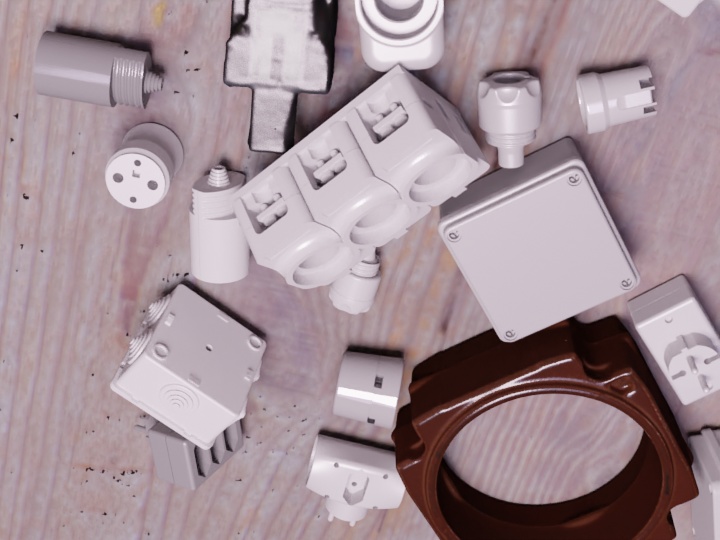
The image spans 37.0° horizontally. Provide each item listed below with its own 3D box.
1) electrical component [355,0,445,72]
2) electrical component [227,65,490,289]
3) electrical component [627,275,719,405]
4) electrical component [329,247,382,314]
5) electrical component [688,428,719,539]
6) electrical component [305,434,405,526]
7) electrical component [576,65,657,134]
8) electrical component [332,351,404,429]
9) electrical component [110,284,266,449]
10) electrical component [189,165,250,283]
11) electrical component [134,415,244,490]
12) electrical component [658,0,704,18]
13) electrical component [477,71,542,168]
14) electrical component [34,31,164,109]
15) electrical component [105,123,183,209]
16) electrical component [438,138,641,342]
[{"bbox_3d":[0.025,-0.177,0.683,0.054,0.059,0.095,-3,118,5],"label":"electrical component"},{"bbox_3d":[0.001,-0.055,0.724,0.150,0.061,0.089,-36,154,19],"label":"electrical component"},{"bbox_3d":[0.242,0.061,0.788,0.047,0.075,0.083,-29,113,17],"label":"electrical component"},{"bbox_3d":[0.000,0.000,0.793,0.035,0.035,0.061,16,115,-5],"label":"electrical component"},{"bbox_3d":[0.299,0.187,0.851,0.057,0.078,0.113,-9,117,5],"label":"electrical component"},{"bbox_3d":[-0.006,0.178,0.881,0.077,0.043,0.079,14,118,-4],"label":"electrical component"},{"bbox_3d":[0.171,-0.115,0.719,0.046,0.040,0.040,-11,117,8],"label":"electrical component"},{"bbox_3d":[0.006,0.091,0.830,0.047,0.055,0.055,11,118,1],"label":"electrical component"},{"bbox_3d":[-0.124,0.070,0.801,0.100,0.099,0.048,36,127,-15],"label":"electrical component"},{"bbox_3d":[-0.101,-0.036,0.774,0.043,0.043,0.081,3,118,1],"label":"electrical component"},{"bbox_3d":[-0.144,0.129,0.856,0.077,0.066,0.047,12,122,30],"label":"electrical component"},{"bbox_3d":[0.191,-0.216,0.660,0.100,0.048,0.099,30,115,-12],"label":"electrical component"},{"bbox_3d":[0.102,-0.100,0.729,0.043,0.043,0.062,-3,119,5],"label":"electrical component"},{"bbox_3d":[-0.174,-0.133,0.727,0.081,0.043,0.043,10,118,-2],"label":"electrical component"},{"bbox_3d":[-0.150,-0.072,0.750,0.045,0.055,0.045,1,118,2],"label":"electrical component"},{"bbox_3d":[0.126,-0.020,0.763,0.109,0.056,0.108,-25,114,15],"label":"electrical component"}]
